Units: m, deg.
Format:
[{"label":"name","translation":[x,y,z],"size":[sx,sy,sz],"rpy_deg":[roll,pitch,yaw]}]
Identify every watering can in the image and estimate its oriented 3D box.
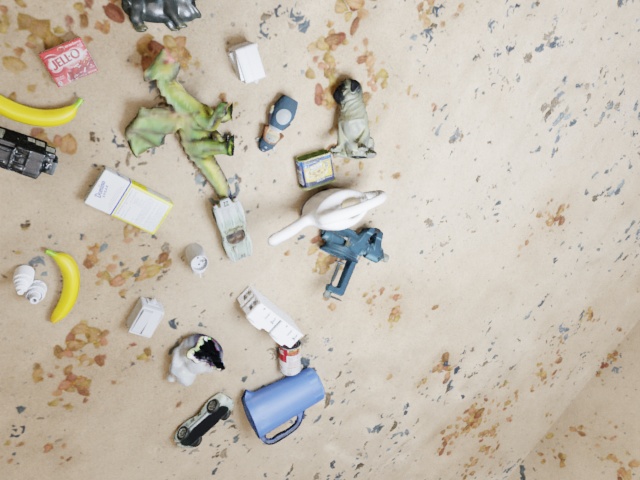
[{"label":"watering can","translation":[0.004,-0.068,1.350],"size":[0.349,0.225,0.103],"rpy_deg":[-21,102,-16]}]

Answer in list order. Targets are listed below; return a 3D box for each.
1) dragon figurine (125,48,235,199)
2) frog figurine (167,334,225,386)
[{"label":"dragon figurine","translation":[-0.323,-0.236,1.197],"size":[0.243,0.125,0.401],"rpy_deg":[1,127,-8]},{"label":"frog figurine","translation":[-0.350,0.336,1.430],"size":[0.137,0.125,0.157],"rpy_deg":[15,141,-40]}]
